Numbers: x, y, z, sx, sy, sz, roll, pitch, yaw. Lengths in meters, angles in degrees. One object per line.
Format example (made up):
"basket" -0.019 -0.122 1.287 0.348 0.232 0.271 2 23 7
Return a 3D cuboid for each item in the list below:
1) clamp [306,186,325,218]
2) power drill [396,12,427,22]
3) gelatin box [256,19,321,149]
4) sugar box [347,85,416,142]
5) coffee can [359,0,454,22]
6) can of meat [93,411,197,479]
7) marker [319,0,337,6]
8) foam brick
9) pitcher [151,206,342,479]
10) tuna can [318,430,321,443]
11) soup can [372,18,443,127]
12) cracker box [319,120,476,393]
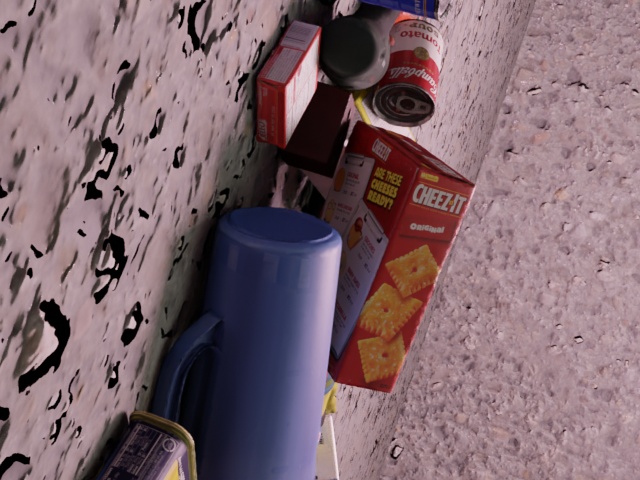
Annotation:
"clamp" -0.008 0.001 1.201 0.120 0.039 0.171 103 7 -81
"power drill" 0.112 -0.333 1.225 0.184 0.057 0.188 -23 129 -74
"gelatin box" -0.028 -0.136 0.932 0.073 0.030 0.089 94 17 -50
"sugar box" 0.075 -0.097 1.207 0.176 0.048 0.093 64 33 -22
"coffee can" 0.041 -0.238 0.838 0.102 0.140 0.103 17 90 -78
"can of meat" -0.140 0.198 0.828 0.102 0.057 0.083 93 21 -46
"marker" 0.024 -0.253 1.032 0.121 0.020 0.020 -57 160 -53
"foam brick" -0.002 -0.108 1.037 0.053 0.051 0.078 57 51 -75
"pitcher" -0.059 0.100 0.927 0.149 0.145 0.243 -75 175 -72
"tuna can" -0.043 0.223 1.233 0.033 0.086 0.086 -56 160 -59
"soup can" 0.097 -0.183 1.164 0.068 0.068 0.102 89 10 -55
"cracker box" 0.052 0.013 1.020 0.214 0.072 0.164 -69 -156 14
